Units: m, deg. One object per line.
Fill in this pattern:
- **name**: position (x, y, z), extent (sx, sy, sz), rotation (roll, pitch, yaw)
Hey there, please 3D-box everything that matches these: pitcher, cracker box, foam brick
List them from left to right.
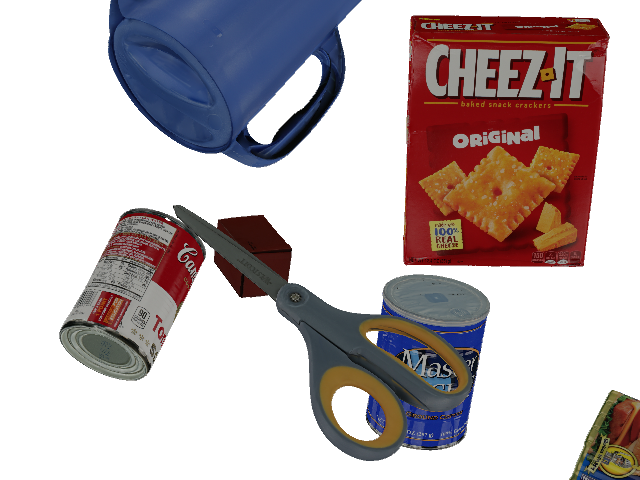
- **foam brick**: position (-0.069, 0.015, 1.075), extent (0.052, 0.051, 0.078), rotation (-5, 29, -25)
- **pitcher**: position (-0.047, -0.187, 0.909), extent (0.145, 0.149, 0.242), rotation (25, 58, 30)
- **cracker box**: position (0.156, -0.083, 0.934), extent (0.164, 0.214, 0.072), rotation (1, 24, 3)

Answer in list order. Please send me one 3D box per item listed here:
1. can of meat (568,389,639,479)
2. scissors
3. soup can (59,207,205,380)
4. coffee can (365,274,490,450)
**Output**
- **can of meat**: position (0.237, 0.166, 0.787), extent (0.084, 0.057, 0.102), rotation (21, 40, 22)
- **scissors**: position (-0.017, 0.051, 0.585), extent (0.202, 0.096, 0.016), rotation (24, -37, 12)
- **soup can**: position (-0.130, 0.037, 0.744), extent (0.068, 0.102, 0.068), rotation (15, -35, 11)
- **coffee can**: position (0.103, 0.117, 1.042), extent (0.103, 0.140, 0.103), rotation (6, 22, -2)
